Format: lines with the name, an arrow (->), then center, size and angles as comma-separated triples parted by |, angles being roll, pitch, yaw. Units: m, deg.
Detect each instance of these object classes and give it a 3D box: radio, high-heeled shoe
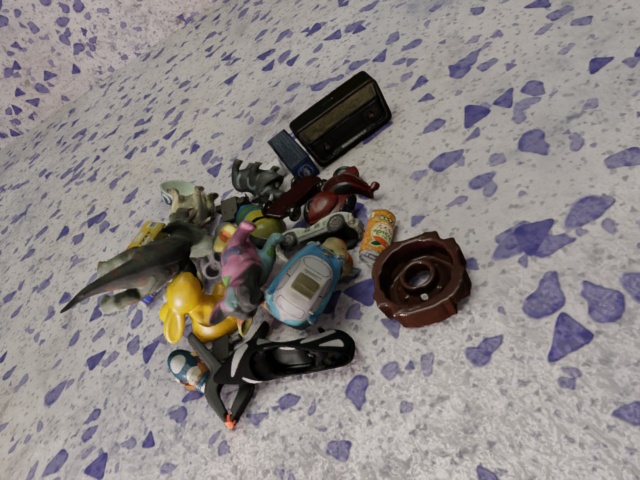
radio -> 0.053, -0.291, 1.313 | 0.229, 0.131, 0.073 | -34, 39, 6
high-heeled shoe -> -0.060, 0.218, 0.929 | 0.249, 0.086, 0.145 | -25, 19, -10

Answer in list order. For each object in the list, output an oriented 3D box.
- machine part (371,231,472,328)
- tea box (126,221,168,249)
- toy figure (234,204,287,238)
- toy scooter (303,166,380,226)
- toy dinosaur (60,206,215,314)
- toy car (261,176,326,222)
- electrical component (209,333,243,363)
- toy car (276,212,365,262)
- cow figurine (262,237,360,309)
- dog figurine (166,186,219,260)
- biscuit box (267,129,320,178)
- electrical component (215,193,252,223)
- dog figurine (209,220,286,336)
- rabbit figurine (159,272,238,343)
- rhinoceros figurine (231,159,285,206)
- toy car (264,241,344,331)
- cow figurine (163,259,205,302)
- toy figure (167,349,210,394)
machine part -> 0.175, 0.068, 0.932 | 0.179, 0.056, 0.179 | -21, 43, 21
tea box -> -0.476, 0.035, 1.468 | 0.098, 0.068, 0.169 | 8, 59, 43
toy figure -> -0.148, -0.034, 1.258 | 0.089, 0.082, 0.180 | -17, 32, -32
toy scooter -> 0.054, -0.092, 1.170 | 0.135, 0.075, 0.184 | 11, 56, 43
toy dinosaur -> -0.338, 0.045, 1.106 | 0.192, 0.131, 0.405 | -31, 12, 17
toy car -> -0.055, -0.093, 1.229 | 0.089, 0.053, 0.202 | 12, 36, 23
electrical component -> -0.199, 0.229, 1.099 | 0.094, 0.021, 0.063 | -27, 41, 14
toy car -> -0.002, -0.003, 1.125 | 0.202, 0.073, 0.056 | -20, 43, 22
cow figurine -> -0.010, 0.077, 1.046 | 0.127, 0.085, 0.195 | 18, 68, 44
dog figurine -> -0.335, -0.033, 1.419 | 0.121, 0.172, 0.190 | -5, 81, 19
biscuit box -> -0.071, -0.217, 1.396 | 0.063, 0.059, 0.203 | -37, 38, 1
electrical component -> -0.223, -0.083, 1.405 | 0.102, 0.045, 0.078 | -23, 70, 23
dog figurine -> -0.165, 0.077, 1.081 | 0.192, 0.108, 0.219 | -10, 58, 52
rabbit figurine -> -0.261, 0.135, 1.121 | 0.162, 0.173, 0.122 | -34, 44, 1
rhinoceros figurine -> -0.150, -0.138, 1.338 | 0.191, 0.073, 0.112 | 22, 97, 35
toy car -> -0.025, 0.084, 0.946 | 0.161, 0.109, 0.103 | -54, 1, 2
cow figurine -> -0.335, 0.065, 1.281 | 0.098, 0.068, 0.167 | -21, 77, 8
toy figure -> -0.255, 0.269, 1.081 | 0.155, 0.058, 0.064 | 20, 105, 45
